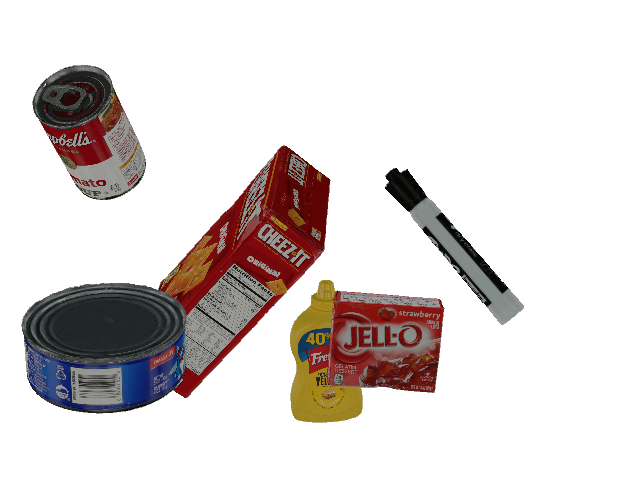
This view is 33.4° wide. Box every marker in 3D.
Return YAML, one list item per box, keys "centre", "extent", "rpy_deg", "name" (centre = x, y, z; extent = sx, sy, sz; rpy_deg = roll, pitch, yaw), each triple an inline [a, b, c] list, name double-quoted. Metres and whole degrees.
- centre: [0.083, 0.002, 0.680]
  extent: [0.020, 0.121, 0.020]
  rpy_deg: [-39, -7, -6]
  name: "marker"

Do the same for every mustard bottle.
- centre: [0.008, 0.145, 1.418]
  extent: [0.096, 0.192, 0.058]
  rpy_deg: [-2, 17, -5]
  name: "mustard bottle"

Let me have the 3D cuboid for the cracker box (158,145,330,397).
- centre: [-0.085, 0.026, 1.047]
  extent: [0.072, 0.214, 0.164]
  rpy_deg: [37, 22, -15]
  name: "cracker box"

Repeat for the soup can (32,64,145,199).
- centre: [-0.195, -0.091, 0.912]
  extent: [0.068, 0.068, 0.102]
  rpy_deg: [0, -34, 11]
  name: "soup can"

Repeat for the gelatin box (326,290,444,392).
- centre: [0.052, 0.082, 0.863]
  extent: [0.089, 0.073, 0.030]
  rpy_deg: [4, 15, 0]
  name: "gelatin box"

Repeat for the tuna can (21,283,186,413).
- centre: [-0.114, 0.056, 0.570]
  extent: [0.086, 0.034, 0.086]
  rpy_deg: [2, 24, -1]
  name: "tuna can"
